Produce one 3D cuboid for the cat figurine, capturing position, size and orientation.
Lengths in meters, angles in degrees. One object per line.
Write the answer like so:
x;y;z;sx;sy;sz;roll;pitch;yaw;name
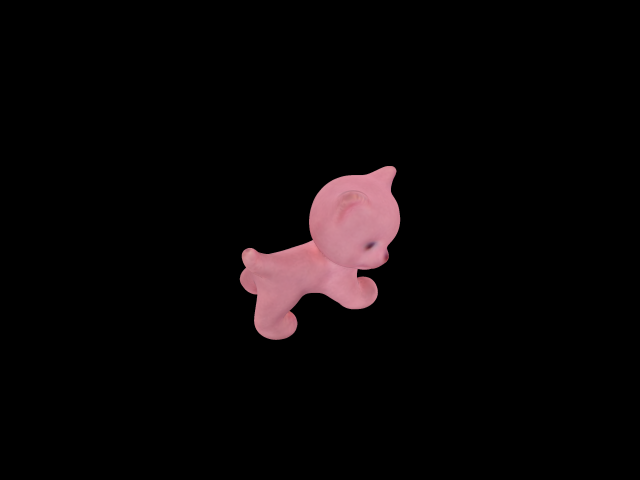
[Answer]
0.004;0.001;0.400;0.128;0.118;0.067;-21;58;-14;cat figurine
